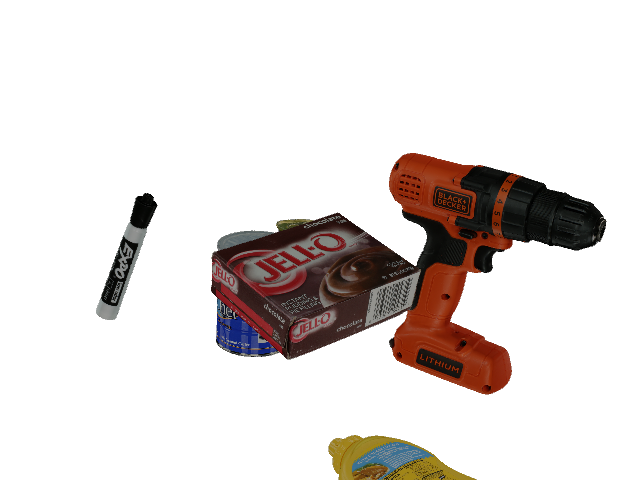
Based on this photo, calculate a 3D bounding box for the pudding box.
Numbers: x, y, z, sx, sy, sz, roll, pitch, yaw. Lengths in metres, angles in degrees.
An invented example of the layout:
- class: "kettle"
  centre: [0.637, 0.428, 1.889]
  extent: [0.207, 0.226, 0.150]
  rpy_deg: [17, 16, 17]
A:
- class: "pudding box"
  centre: [-0.004, 0.027, 0.719]
  extent: [0.113, 0.039, 0.090]
  rpy_deg: [-17, 39, -36]

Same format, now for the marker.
- class: "marker"
  centre: [-0.165, 0.014, 0.912]
  extent: [0.020, 0.121, 0.020]
  rpy_deg: [20, 22, -9]

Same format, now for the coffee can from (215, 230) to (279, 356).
- class: "coffee can"
  centre: [-0.087, 0.070, 1.420]
  extent: [0.103, 0.140, 0.103]
  rpy_deg: [3, 21, -1]

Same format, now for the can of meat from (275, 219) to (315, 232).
- class: "can of meat"
  centre: [-0.007, 0.031, 1.134]
  extent: [0.057, 0.084, 0.102]
  rpy_deg: [-6, 20, -37]

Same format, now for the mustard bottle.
- class: "mustard bottle"
  centre: [0.073, 0.222, 0.956]
  extent: [0.096, 0.058, 0.192]
  rpy_deg: [-20, 27, -33]

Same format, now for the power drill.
- class: "power drill"
  centre: [0.136, 0.030, 0.895]
  extent: [0.185, 0.188, 0.057]
  rpy_deg: [19, 24, 30]
